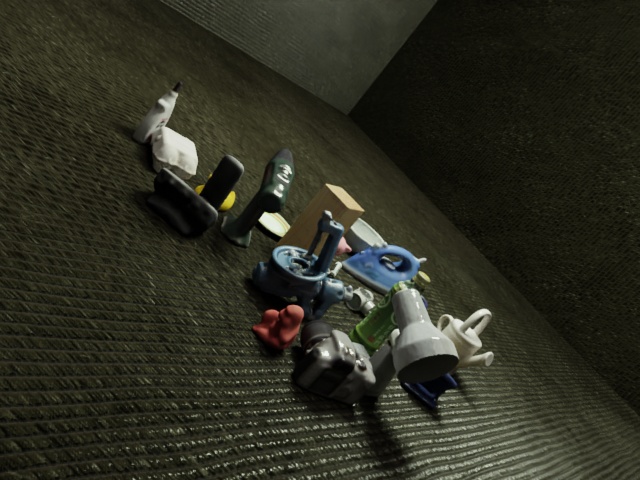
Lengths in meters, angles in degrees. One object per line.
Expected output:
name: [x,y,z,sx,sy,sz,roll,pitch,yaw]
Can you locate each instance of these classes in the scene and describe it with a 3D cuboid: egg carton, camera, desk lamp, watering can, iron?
egg carton: [-0.345,-0.203,1.342,0.108,0.069,0.150,28,22,-34]
camera: [0.025,0.212,1.060,0.144,0.100,0.136,29,21,-30]
desk lamp: [0.145,0.212,1.118,0.118,0.213,0.202,24,24,-40]
watering can: [0.379,0.260,1.494,0.172,0.194,0.101,46,19,17]
iron: [0.191,0.068,1.652,0.259,0.141,0.118,26,23,-38]

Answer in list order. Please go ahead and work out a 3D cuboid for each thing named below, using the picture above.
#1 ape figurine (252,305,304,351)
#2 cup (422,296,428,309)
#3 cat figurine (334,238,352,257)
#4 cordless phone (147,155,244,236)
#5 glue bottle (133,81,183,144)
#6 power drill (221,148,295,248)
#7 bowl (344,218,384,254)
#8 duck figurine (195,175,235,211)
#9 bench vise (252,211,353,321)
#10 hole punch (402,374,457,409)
ape figurine: [-0.065,0.153,1.035,0.076,0.092,0.077,30,21,-27]
cup: [0.228,0.175,1.552,0.092,0.095,0.118,37,19,-9]
cat figurine: [0.014,0.005,1.488,0.127,0.117,0.067,45,19,14]
cordless phone: [-0.245,-0.115,1.153,0.147,0.185,0.094,39,18,-4]
glue bottle: [-0.375,-0.305,1.354,0.037,0.173,0.078,38,18,-5]
power drill: [-0.132,-0.094,1.288,0.076,0.208,0.229,34,19,-19]
bowl: [0.122,0.000,1.781,0.168,0.074,0.167,36,19,-14]
duck figurine: [-0.234,-0.122,1.347,0.105,0.086,0.077,16,30,-51]
bench vise: [-0.006,0.047,1.192,0.208,0.219,0.121,24,24,-40]
hole punch: [0.245,0.304,1.296,0.109,0.091,0.101,40,18,-2]
